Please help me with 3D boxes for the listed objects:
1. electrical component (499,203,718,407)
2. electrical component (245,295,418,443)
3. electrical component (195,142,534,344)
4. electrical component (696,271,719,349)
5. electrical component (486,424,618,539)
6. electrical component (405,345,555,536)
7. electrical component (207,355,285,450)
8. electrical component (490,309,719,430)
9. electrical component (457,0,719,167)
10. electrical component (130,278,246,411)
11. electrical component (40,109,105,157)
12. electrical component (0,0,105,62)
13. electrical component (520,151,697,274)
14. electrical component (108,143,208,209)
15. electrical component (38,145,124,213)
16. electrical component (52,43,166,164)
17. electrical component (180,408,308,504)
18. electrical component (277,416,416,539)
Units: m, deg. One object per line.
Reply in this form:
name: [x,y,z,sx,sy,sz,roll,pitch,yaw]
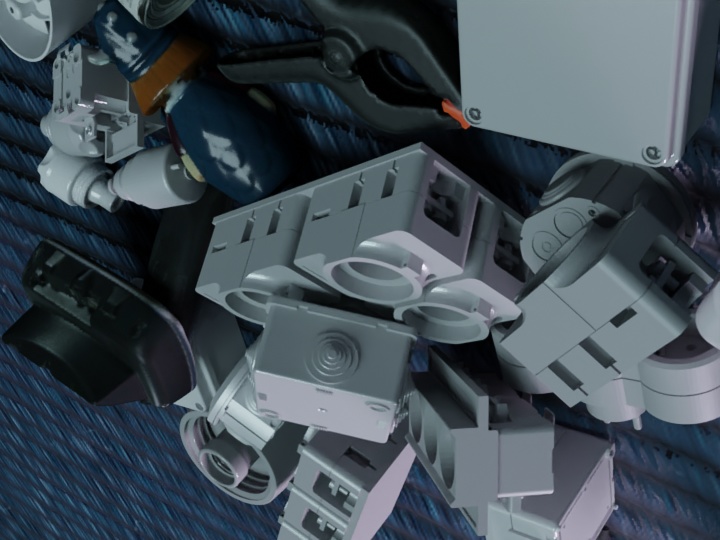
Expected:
electrical component: [0.112,0.015,0.509,0.056,0.050,0.089,42,141,1]
electrical component: [-0.017,0.062,0.638,0.100,0.048,0.099,13,156,2]
electrical component: [0.000,0.000,0.633,0.105,0.060,0.186,32,150,-33]
electrical component: [0.201,0.002,0.498,0.054,0.059,0.095,34,139,13]
electrical component: [0.113,0.149,0.672,0.061,0.096,0.061,14,131,33]
electrical component: [0.070,0.096,0.641,0.121,0.063,0.078,-136,44,-77]
electrical component: [-0.072,0.090,0.794,0.051,0.080,0.080,36,140,3]
electrical component: [0.143,0.059,0.603,0.138,0.052,0.073,8,129,37]
electrical component: [0.102,-0.113,0.485,0.109,0.056,0.108,18,134,29]
electrical component: [-0.152,0.059,0.851,0.113,0.057,0.078,10,129,35]
electrical component: [-0.202,-0.102,0.765,0.062,0.043,0.043,7,127,38]
electrical component: [-0.208,-0.189,0.679,0.099,0.064,0.099,23,137,24]
electrical component: [0.126,-0.018,0.551,0.080,0.051,0.080,23,136,24]
electrical component: [-0.136,-0.060,0.707,0.078,0.040,0.040,-6,120,37]
electrical component: [-0.204,-0.066,0.799,0.062,0.043,0.043,33,139,12]
electrical component: [-0.163,-0.115,0.695,0.042,0.064,0.081,-15,72,45]
electrical component: [-0.097,0.142,0.874,0.108,0.060,0.108,23,136,24]
electrical component: [-0.010,0.153,0.785,0.062,0.089,0.150,32,139,14]
